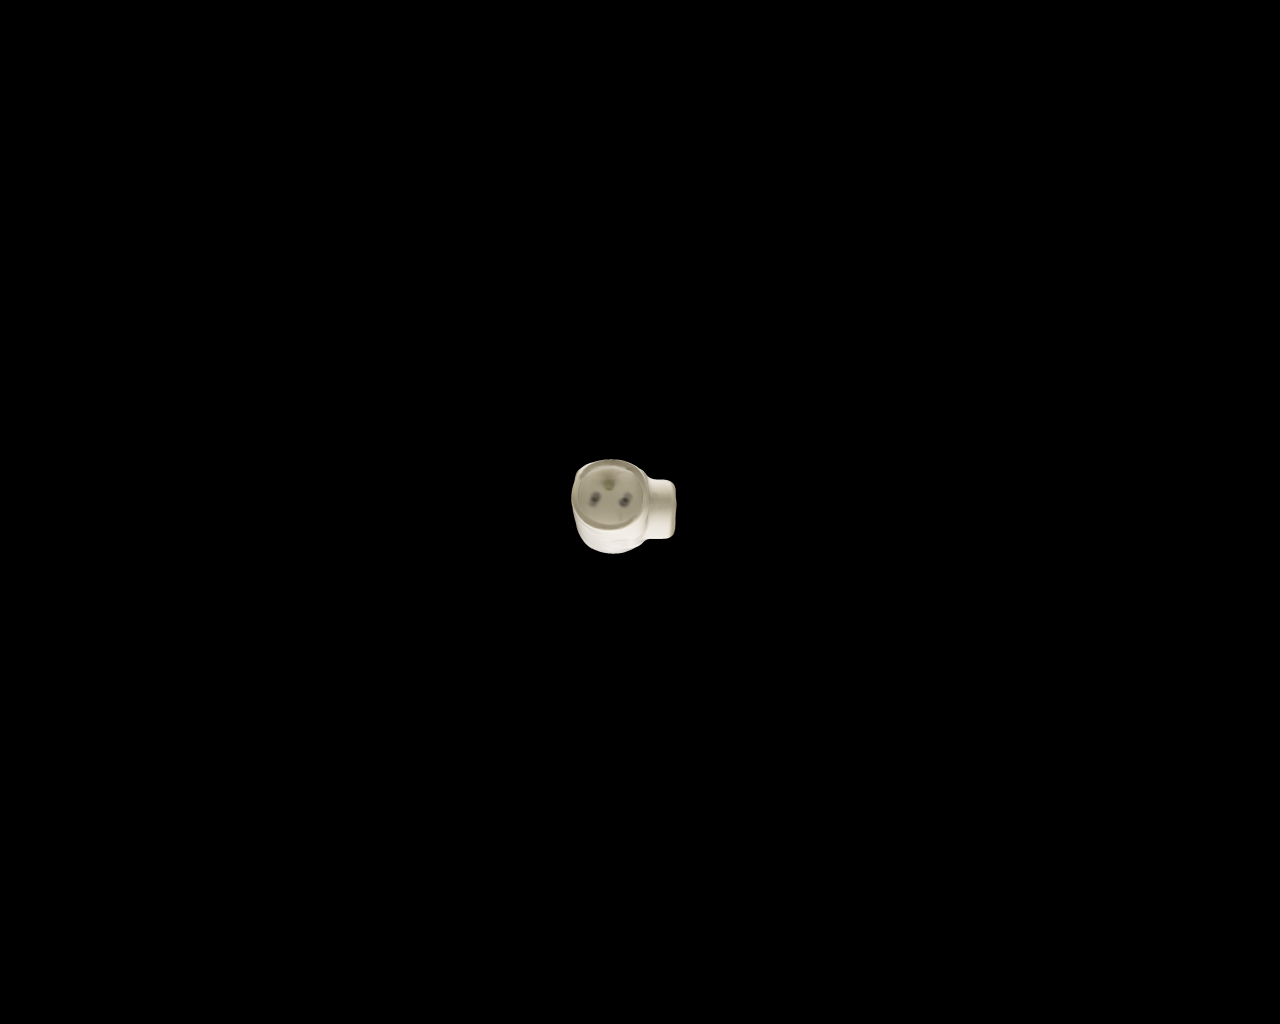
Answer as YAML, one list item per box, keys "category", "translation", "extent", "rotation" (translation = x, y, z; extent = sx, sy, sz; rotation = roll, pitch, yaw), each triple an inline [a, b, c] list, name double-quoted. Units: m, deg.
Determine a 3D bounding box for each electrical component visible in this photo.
- category: "electrical component"
  translation: [0.001, -0.003, 0.650]
  extent: [0.079, 0.043, 0.077]
  rotation: [0, -13, 0]
